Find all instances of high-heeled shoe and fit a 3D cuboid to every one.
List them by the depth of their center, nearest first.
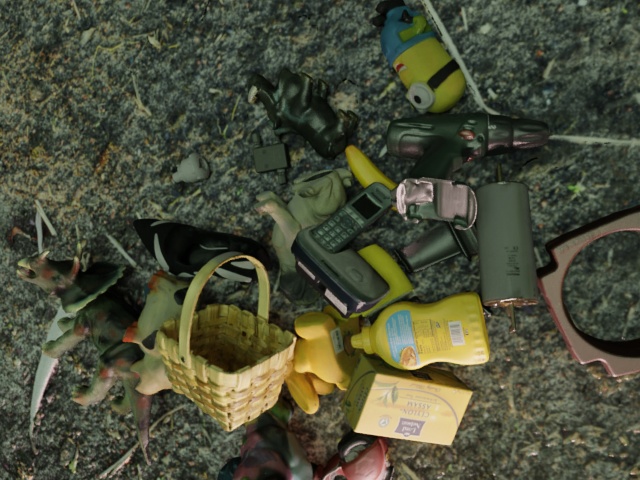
[{"bbox_3d":[-0.199,0.004,0.875,0.249,0.145,0.086,25,60,-1],"label":"high-heeled shoe"}]

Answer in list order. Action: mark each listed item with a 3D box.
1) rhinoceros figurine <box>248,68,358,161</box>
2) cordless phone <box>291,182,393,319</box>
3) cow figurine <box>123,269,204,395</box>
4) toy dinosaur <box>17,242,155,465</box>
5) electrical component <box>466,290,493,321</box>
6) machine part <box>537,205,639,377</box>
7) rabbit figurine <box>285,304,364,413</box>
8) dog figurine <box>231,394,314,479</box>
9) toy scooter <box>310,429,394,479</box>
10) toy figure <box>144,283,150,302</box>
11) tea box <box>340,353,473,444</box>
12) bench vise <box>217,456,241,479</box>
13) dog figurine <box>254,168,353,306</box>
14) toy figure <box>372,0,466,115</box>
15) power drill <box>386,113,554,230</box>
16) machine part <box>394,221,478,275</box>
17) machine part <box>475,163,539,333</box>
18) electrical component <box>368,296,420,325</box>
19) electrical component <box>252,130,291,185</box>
[{"bbox_3d":[-0.030,-0.206,0.857,0.190,0.073,0.112,40,113,7],"label":"rhinoceros figurine"},{"bbox_3d":[0.064,0.009,0.773,0.184,0.088,0.147,-41,73,-20],"label":"cordless phone"},{"bbox_3d":[-0.252,0.160,0.886,0.127,0.085,0.195,23,88,-4],"label":"cow figurine"},{"bbox_3d":[-0.361,0.183,0.953,0.192,0.131,0.405,-41,89,15],"label":"toy dinosaur"},{"bbox_3d":[0.207,0.137,0.811,0.048,0.075,0.119,35,98,12],"label":"electrical component"},{"bbox_3d":[0.420,0.068,0.743,0.201,0.087,0.201,-26,87,17],"label":"machine part"},{"bbox_3d":[-0.017,0.186,0.871,0.173,0.122,0.162,-11,101,29],"label":"rabbit figurine"},{"bbox_3d":[-0.095,0.323,0.834,0.108,0.191,0.219,-41,67,30],"label":"dog figurine"},{"bbox_3d":[0.053,0.393,0.871,0.184,0.075,0.135,-40,83,17],"label":"toy scooter"},{"bbox_3d":[-0.268,0.144,0.951,0.064,0.058,0.154,-18,91,46],"label":"toy figure"},{"bbox_3d":[0.128,0.237,0.801,0.169,0.068,0.098,14,100,-21],"label":"tea box"},{"bbox_3d":[-0.109,0.489,0.899,0.241,0.129,0.223,23,100,18],"label":"bench vise"},{"bbox_3d":[-0.003,-0.003,0.858,0.172,0.121,0.190,-20,106,13],"label":"dog figurine"},{"bbox_3d":[0.147,-0.272,0.796,0.089,0.082,0.180,-27,84,18],"label":"toy figure"},{"bbox_3d":[0.194,-0.110,0.743,0.232,0.207,0.085,8,140,20],"label":"power drill"},{"bbox_3d":[0.185,0.010,0.827,0.139,0.039,0.084,-25,92,14],"label":"machine part"},{"bbox_3d":[0.263,0.007,0.761,0.079,0.079,0.243,-3,74,15],"label":"machine part"},{"bbox_3d":[0.121,0.132,0.840,0.102,0.078,0.045,-31,62,10],"label":"electrical component"},{"bbox_3d":[-0.083,-0.136,0.897,0.063,0.021,0.094,-9,92,16],"label":"electrical component"}]
